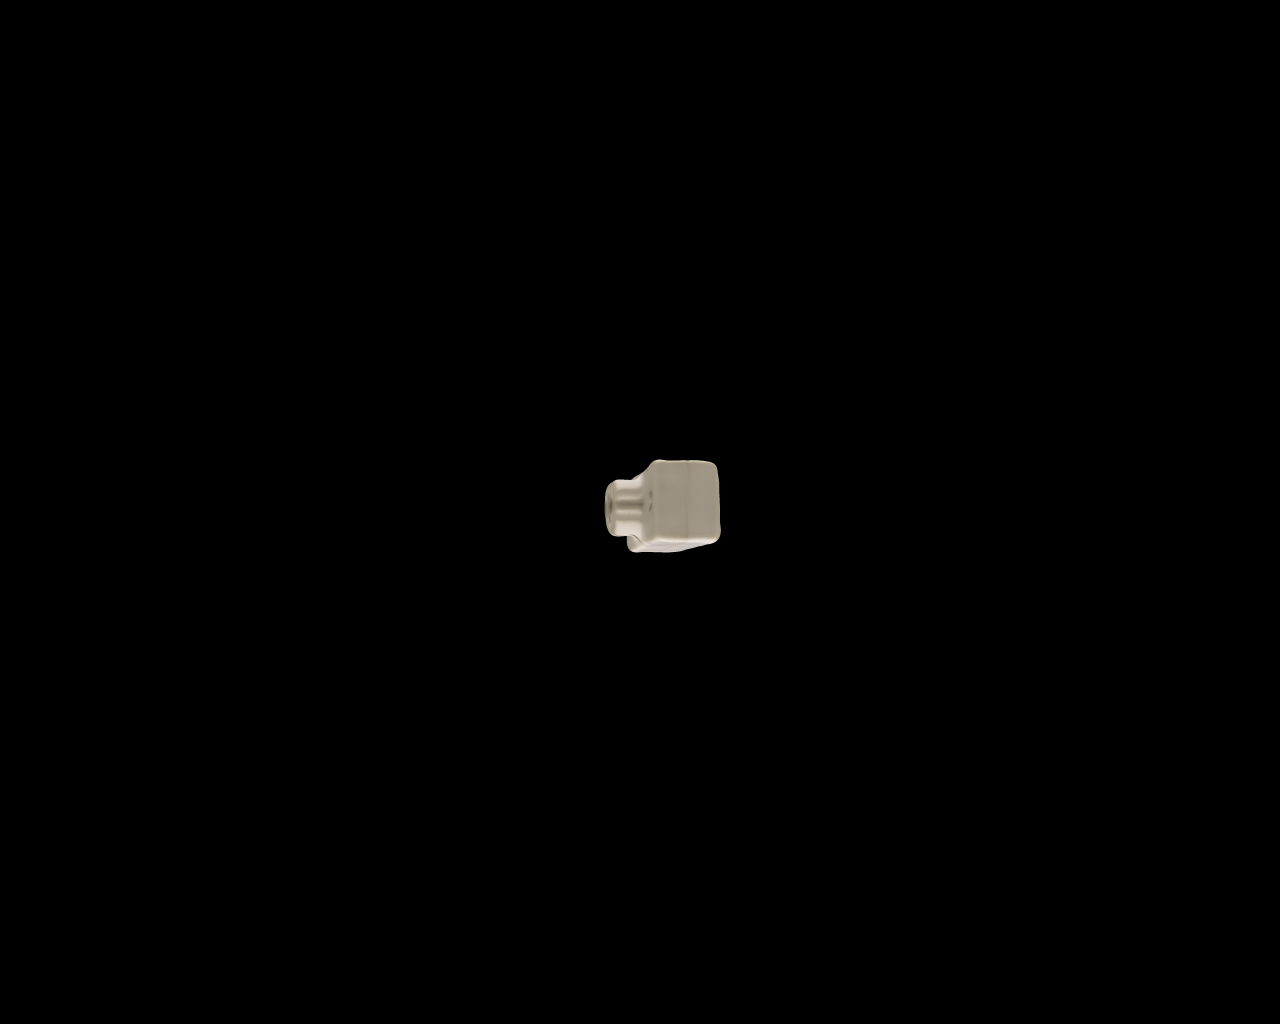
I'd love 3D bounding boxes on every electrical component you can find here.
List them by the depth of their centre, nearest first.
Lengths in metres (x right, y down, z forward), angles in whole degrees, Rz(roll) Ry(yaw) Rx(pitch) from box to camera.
[{"bbox_3d":[0.001,-0.003,0.650,0.076,0.047,0.083,1,-7,-11],"label":"electrical component"}]
